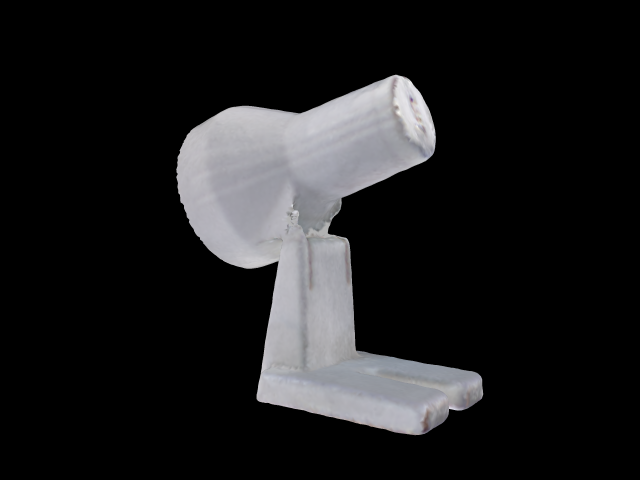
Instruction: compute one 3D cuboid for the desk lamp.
[{"bbox_3d":[0.004,0.001,0.400,0.202,0.213,0.118,1,2,35],"label":"desk lamp"}]
